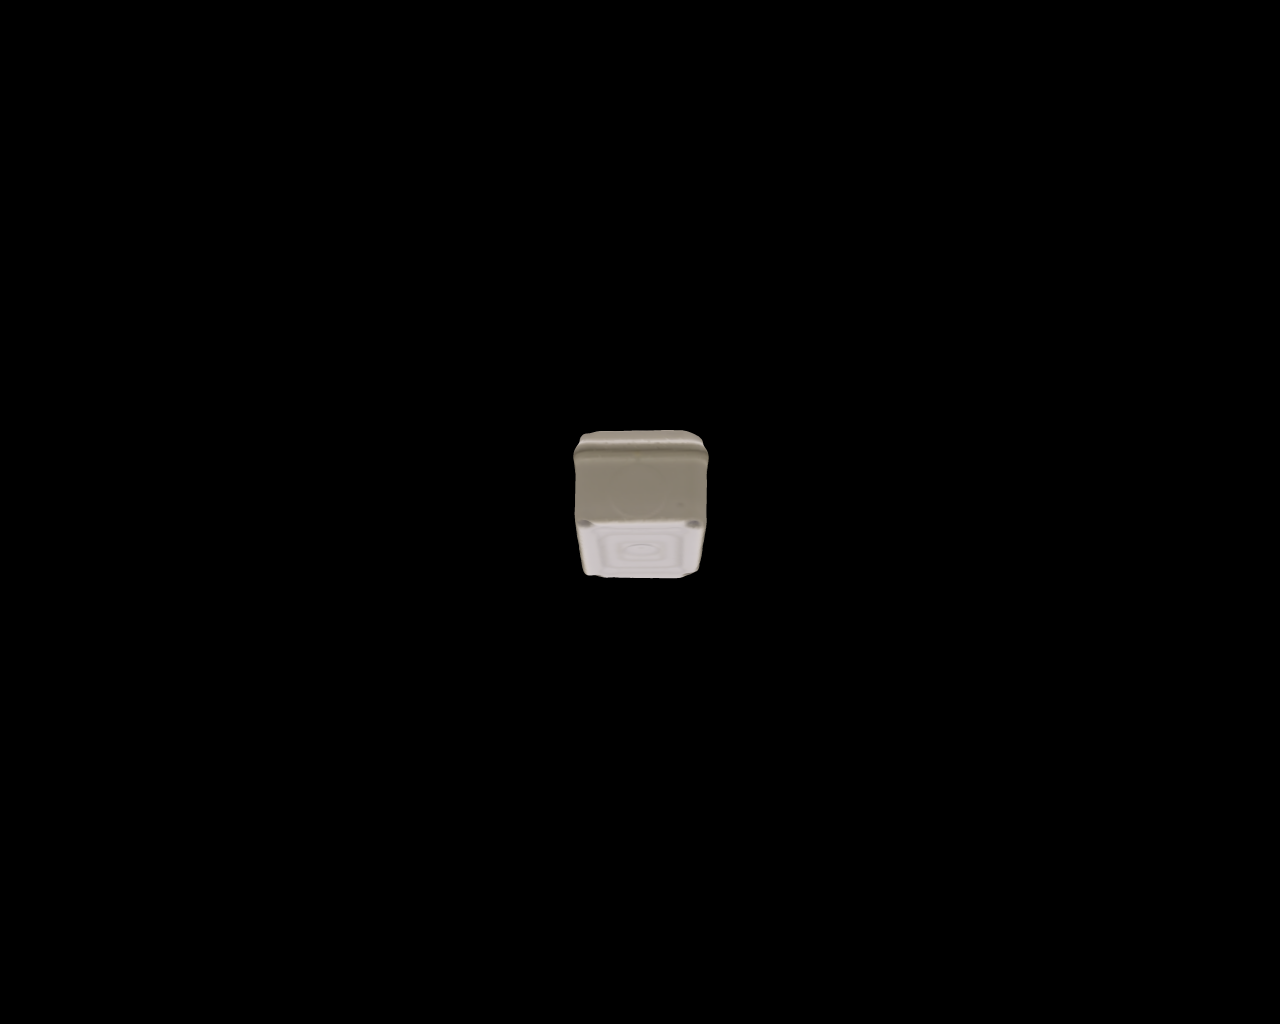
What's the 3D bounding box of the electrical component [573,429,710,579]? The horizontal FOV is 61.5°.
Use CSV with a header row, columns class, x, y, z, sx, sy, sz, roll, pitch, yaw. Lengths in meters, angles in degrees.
class,x,y,z,sx,sy,sz,roll,pitch,yaw
electrical component,0.001,-0.003,0.650,0.078,0.057,0.113,0,-21,0
